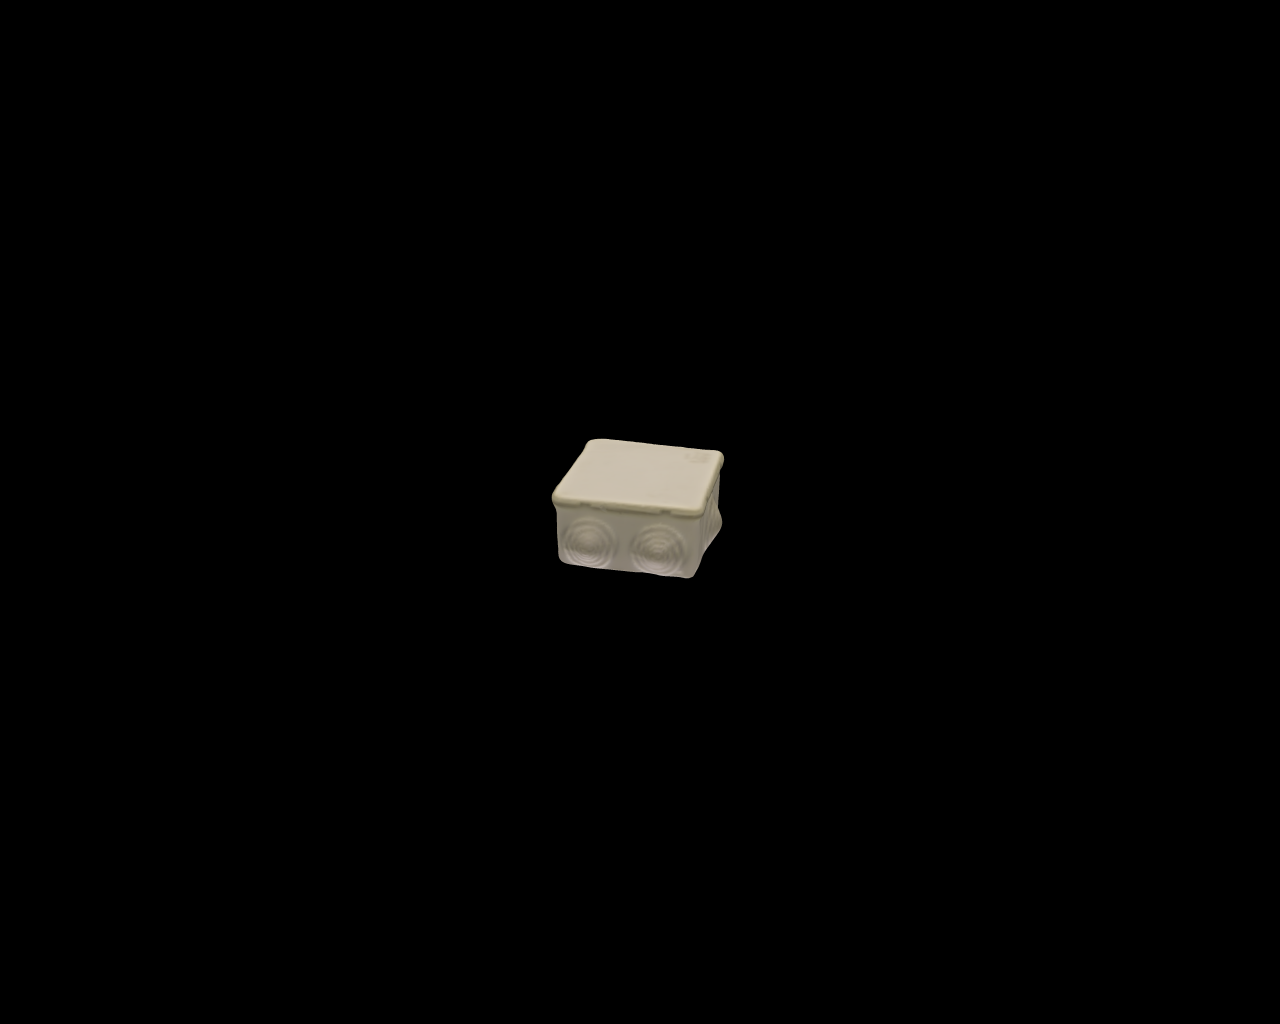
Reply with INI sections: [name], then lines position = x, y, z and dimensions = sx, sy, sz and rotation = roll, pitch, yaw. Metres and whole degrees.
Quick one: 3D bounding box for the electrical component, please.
[electrical component]
position = 0.001, -0.003, 0.650
dimensions = 0.100, 0.048, 0.100
rotation = 6, 28, 12
